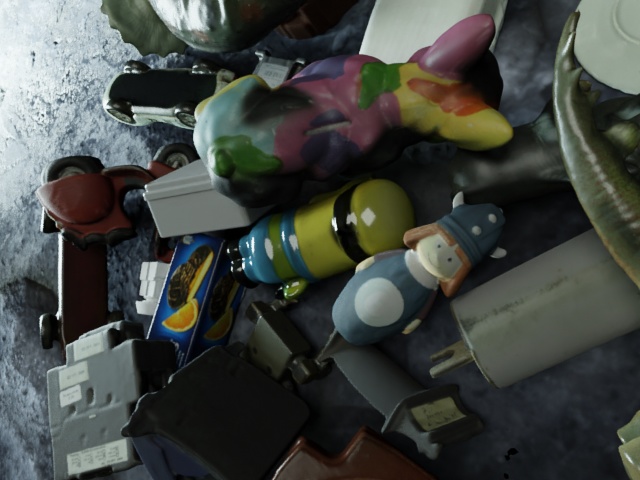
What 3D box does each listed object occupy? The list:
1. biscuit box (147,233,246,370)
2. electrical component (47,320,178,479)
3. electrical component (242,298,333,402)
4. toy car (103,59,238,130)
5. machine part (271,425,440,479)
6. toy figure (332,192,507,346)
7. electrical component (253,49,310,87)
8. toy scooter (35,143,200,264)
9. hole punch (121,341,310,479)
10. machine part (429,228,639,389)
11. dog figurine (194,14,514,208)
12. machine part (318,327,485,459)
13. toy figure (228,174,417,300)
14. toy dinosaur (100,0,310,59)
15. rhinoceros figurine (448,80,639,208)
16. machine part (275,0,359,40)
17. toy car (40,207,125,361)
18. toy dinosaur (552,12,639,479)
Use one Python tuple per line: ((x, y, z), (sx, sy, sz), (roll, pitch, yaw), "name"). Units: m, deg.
((-0.132, 0.094, 0.548), (0.063, 0.059, 0.202), (13, 83, 28), "biscuit box")
((-0.190, 0.145, 0.496), (0.115, 0.058, 0.134), (-19, 69, 19), "electrical component")
((-0.032, 0.101, 0.507), (0.102, 0.045, 0.078), (40, 124, 32), "electrical component")
((-0.184, -0.175, 0.654), (0.202, 0.056, 0.073), (10, 74, 28), "toy car")
((0.029, 0.252, 0.367), (0.202, 0.087, 0.201), (34, 76, 11), "machine part")
((0.076, 0.027, 0.414), (0.154, 0.064, 0.058), (-42, 19, 29), "toy figure")
((-0.055, -0.139, 0.581), (0.075, 0.047, 0.119), (26, 87, 31), "electrical component")
((-0.216, -0.032, 0.602), (0.184, 0.075, 0.135), (-10, 86, -9), "toy scooter")
((-0.088, 0.165, 0.456), (0.116, 0.142, 0.092), (35, 125, 14), "hole punch")
((0.187, 0.039, 0.390), (0.243, 0.079, 0.079), (-32, 64, 17), "machine part")
((0.030, -0.095, 0.412), (0.219, 0.191, 0.108), (-3, 106, 48), "dog figurine")
((0.061, 0.119, 0.440), (0.139, 0.084, 0.039), (35, 120, 39), "machine part")
((0.000, 0.002, 0.488), (0.180, 0.089, 0.082), (-16, 107, 18), "toy figure")
((-0.109, -0.259, 0.546), (0.405, 0.131, 0.192), (37, 126, 38), "toy dinosaur")
((0.187, -0.067, 0.390), (0.190, 0.112, 0.073), (-9, 114, 31), "rhinoceros figurine")
((-0.013, -0.319, 0.604), (0.179, 0.056, 0.179), (-8, 72, 25), "machine part")
((-0.277, 0.040, 0.626), (0.053, 0.089, 0.202), (-39, 56, 57), "toy car")
((0.262, 0.080, 0.286), (0.198, 0.105, 0.471), (-45, 81, 13), "toy dinosaur")
